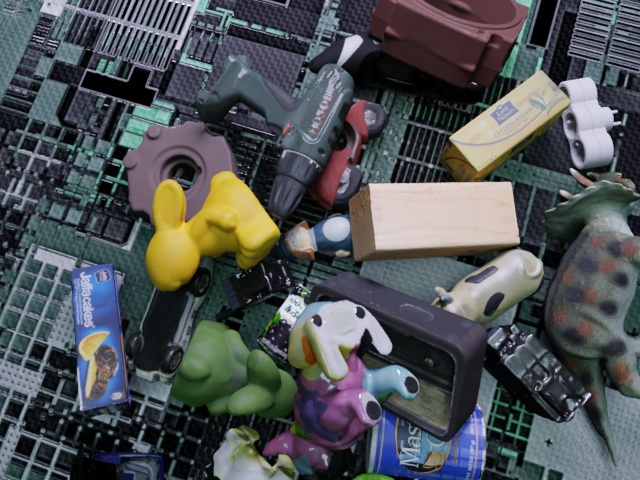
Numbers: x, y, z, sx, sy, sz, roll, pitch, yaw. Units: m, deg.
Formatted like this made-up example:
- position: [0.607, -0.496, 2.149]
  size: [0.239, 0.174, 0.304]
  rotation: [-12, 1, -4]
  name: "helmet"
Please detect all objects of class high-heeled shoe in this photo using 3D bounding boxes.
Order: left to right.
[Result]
- position: [0.117, -0.237, 0.802]
  size: [0.249, 0.086, 0.145]
  rotation: [-16, 60, -18]
  name: "high-heeled shoe"

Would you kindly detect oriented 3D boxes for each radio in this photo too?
- position: [0.088, 0.136, 0.682]
  size: [0.230, 0.073, 0.131]
  rotation: [21, 115, 31]
  name: "radio"

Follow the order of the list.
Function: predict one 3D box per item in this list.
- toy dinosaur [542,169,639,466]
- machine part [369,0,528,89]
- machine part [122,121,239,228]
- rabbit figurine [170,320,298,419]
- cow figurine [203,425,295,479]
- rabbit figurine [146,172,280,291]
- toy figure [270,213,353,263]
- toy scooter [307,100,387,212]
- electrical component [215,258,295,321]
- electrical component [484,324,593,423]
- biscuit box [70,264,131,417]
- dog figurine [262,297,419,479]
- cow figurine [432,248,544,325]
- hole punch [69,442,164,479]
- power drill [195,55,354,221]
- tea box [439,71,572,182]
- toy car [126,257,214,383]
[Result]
- position: [0.374, 0.081, 0.729]
  size: [0.192, 0.131, 0.404]
  rotation: [17, 84, 18]
  name: "toy dinosaur"
- position: [0.189, -0.320, 0.781]
  size: [0.202, 0.087, 0.201]
  rotation: [26, 48, 8]
  name: "machine part"
- position: [-0.209, -0.095, 0.816]
  size: [0.179, 0.056, 0.179]
  rotation: [0, 80, 2]
  name: "machine part"
- position: [-0.101, 0.182, 0.722]
  size: [0.170, 0.159, 0.121]
  rotation: [23, 71, -9]
  name: "rabbit figurine"
- position: [-0.073, 0.333, 0.718]
  size: [0.167, 0.068, 0.098]
  rotation: [35, 88, 12]
  name: "cow figurine"
- position: [-0.160, -0.008, 0.717]
  size: [0.173, 0.122, 0.162]
  rotation: [-37, 98, -12]
  name: "rabbit figurine"
- position: [-0.002, -0.003, 0.790]
  size: [0.155, 0.057, 0.064]
  rotation: [-12, 40, 2]
  name: "toy figure"
- position: [0.011, -0.136, 0.805]
  size: [0.135, 0.075, 0.184]
  rotation: [20, 77, 6]
  name: "toy scooter"
- position: [-0.102, 0.071, 0.767]
  size: [0.119, 0.075, 0.048]
  rotation: [-27, 80, 27]
  name: "electrical component"
- position: [0.270, 0.171, 0.711]
  size: [0.058, 0.115, 0.134]
  rotation: [-42, 80, -9]
  name: "electrical component"
- position: [-0.307, 0.136, 0.750]
  size: [0.059, 0.062, 0.203]
  rotation: [-9, 68, -17]
  name: "biscuit box"
- position: [-0.003, 0.192, 0.657]
  size: [0.191, 0.108, 0.219]
  rotation: [55, 131, 12]
  name: "dog figurine"
- position: [0.216, 0.080, 0.726]
  size: [0.195, 0.127, 0.085]
  rotation: [-31, 76, -6]
  name: "cow figurine"
- position: [-0.277, 0.346, 0.726]
  size: [0.116, 0.092, 0.142]
  rotation: [-6, 80, 32]
  name: "hole punch"
- position: [-0.072, -0.162, 0.753]
  size: [0.207, 0.086, 0.232]
  rotation: [28, 81, 23]
  name: "power drill"
- position: [0.266, -0.156, 0.785]
  size: [0.170, 0.098, 0.068]
  rotation: [-36, 79, -3]
  name: "tea box"
- position: [-0.215, 0.106, 0.776]
  size: [0.074, 0.056, 0.201]
  rotation: [17, 83, 12]
  name: "toy car"
